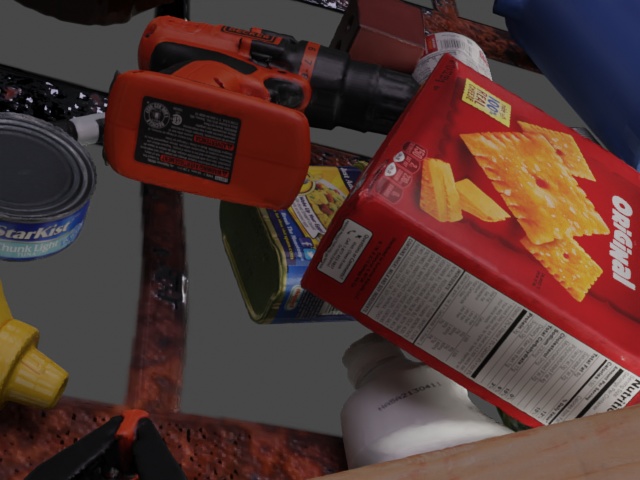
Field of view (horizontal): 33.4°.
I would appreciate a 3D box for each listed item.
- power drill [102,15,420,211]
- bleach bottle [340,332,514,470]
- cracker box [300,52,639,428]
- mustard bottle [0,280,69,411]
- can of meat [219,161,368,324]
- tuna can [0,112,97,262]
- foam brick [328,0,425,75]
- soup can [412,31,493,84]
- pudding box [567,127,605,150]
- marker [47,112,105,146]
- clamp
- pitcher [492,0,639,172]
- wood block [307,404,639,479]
[{"bbox_3d":[-0.031,-0.075,0.604,0.184,0.057,0.187,12,21,3],"label":"power drill"},{"bbox_3d":[0.090,0.140,0.486,0.102,0.068,0.251,-15,51,-25],"label":"bleach bottle"},{"bbox_3d":[0.119,0.013,0.524,0.213,0.072,0.164,31,37,2],"label":"cracker box"},{"bbox_3d":[-0.199,0.025,0.462,0.191,0.058,0.096,25,32,0],"label":"mustard bottle"},{"bbox_3d":[-0.004,0.001,0.603,0.083,0.057,0.102,0,44,-27],"label":"can of meat"},{"bbox_3d":[-0.164,-0.029,0.564,0.086,0.034,0.086,16,39,-13],"label":"tuna can"},{"bbox_3d":[0.035,-0.128,0.757,0.051,0.078,0.053,17,39,-14],"label":"foam brick"},{"bbox_3d":[0.092,-0.095,0.759,0.068,0.069,0.102,15,39,-14],"label":"soup can"},{"bbox_3d":[0.178,-0.035,0.763,0.089,0.039,0.113,-2,44,-31],"label":"pudding box"},{"bbox_3d":[-0.123,-0.070,0.647,0.120,0.020,0.020,-17,55,-41],"label":"marker"},{"bbox_3d":[-0.101,0.128,0.403,0.120,0.039,0.171,4,27,-4],"label":"clamp"},{"bbox_3d":[0.256,-0.142,0.835,0.144,0.149,0.243,39,21,-39],"label":"pitcher"},{"bbox_3d":[0.064,0.133,0.390,0.206,0.091,0.090,-12,49,-3],"label":"wood block"}]
